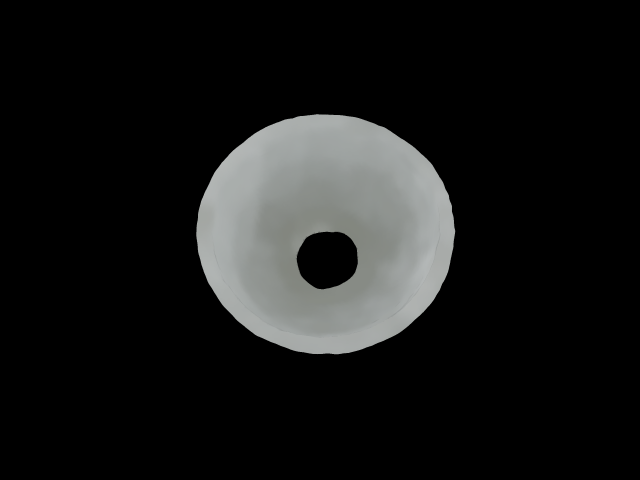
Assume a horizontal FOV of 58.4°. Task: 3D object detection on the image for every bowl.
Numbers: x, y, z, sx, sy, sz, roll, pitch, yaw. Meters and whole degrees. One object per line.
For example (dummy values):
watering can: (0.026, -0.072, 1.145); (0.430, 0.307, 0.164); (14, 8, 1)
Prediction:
bowl: (0.004, 0.001, 0.400); (0.167, 0.075, 0.167); (0, 70, 0)
